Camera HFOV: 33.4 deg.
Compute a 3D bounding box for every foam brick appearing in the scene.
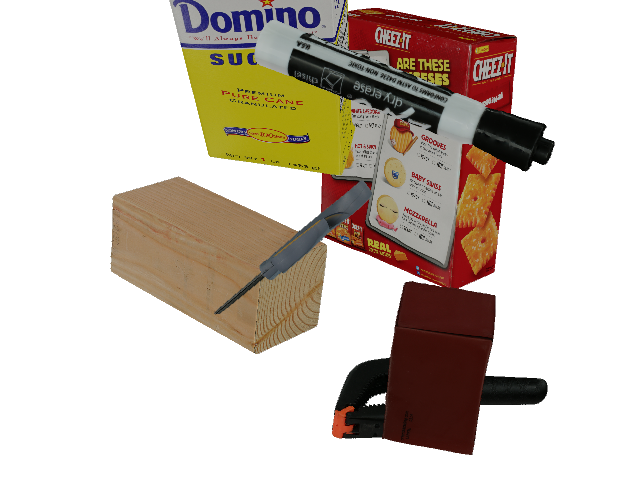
[{"bbox_3d":[0.065,0.070,0.591,0.053,0.078,0.051,9,29,8],"label":"foam brick"}]

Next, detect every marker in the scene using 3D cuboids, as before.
[{"bbox_3d":[0.031,-0.055,0.409,0.121,0.020,0.020,24,6,14],"label":"marker"}]

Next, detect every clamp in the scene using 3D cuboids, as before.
[{"bbox_3d":[0.099,0.137,0.991,0.165,0.036,0.209,27,36,33],"label":"clamp"}]

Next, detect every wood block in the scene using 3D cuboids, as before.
[{"bbox_3d":[-0.103,0.019,1.036,0.206,0.090,0.090,25,30,35],"label":"wood block"}]

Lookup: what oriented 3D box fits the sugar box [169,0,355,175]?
[{"bbox_3d":[-0.030,-0.106,0.621,0.093,0.048,0.176,8,-26,9],"label":"sugar box"}]

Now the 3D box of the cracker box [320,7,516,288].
[{"bbox_3d":[0.081,-0.085,0.937,0.071,0.214,0.164,-18,30,-41],"label":"cracker box"}]

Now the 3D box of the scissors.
[{"bbox_3d":[-0.038,0.023,0.795,0.202,0.016,0.096,-40,2,32],"label":"scissors"}]
